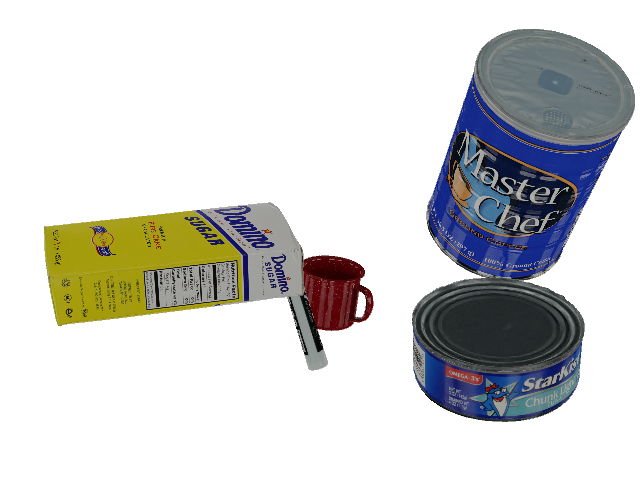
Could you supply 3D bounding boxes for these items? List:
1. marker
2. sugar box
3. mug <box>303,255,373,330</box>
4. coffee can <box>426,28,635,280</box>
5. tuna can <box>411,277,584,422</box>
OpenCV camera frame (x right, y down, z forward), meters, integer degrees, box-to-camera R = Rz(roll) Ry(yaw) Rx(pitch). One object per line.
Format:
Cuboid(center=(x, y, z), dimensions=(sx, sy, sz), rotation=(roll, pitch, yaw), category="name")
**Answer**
Cuboid(center=(-0.019, 0.058, 0.956), dimensions=(0.020, 0.121, 0.020), rotation=(-16, 11, 3), category="marker")
Cuboid(center=(-0.107, 0.014, 0.773), dimensions=(0.176, 0.048, 0.093), rotation=(-9, 26, -13), category="sugar box")
Cuboid(center=(0.023, 0.079, 1.513), dimensions=(0.117, 0.081, 0.093), rotation=(17, 23, 27), category="mug")
Cuboid(center=(0.137, -0.055, 0.718), dimensions=(0.102, 0.103, 0.140), rotation=(0, -40, -11), category="coffee can")
Cuboid(center=(0.089, 0.054, 0.543), dimensions=(0.086, 0.034, 0.086), rotation=(-2, 28, 1), category="tuna can")
